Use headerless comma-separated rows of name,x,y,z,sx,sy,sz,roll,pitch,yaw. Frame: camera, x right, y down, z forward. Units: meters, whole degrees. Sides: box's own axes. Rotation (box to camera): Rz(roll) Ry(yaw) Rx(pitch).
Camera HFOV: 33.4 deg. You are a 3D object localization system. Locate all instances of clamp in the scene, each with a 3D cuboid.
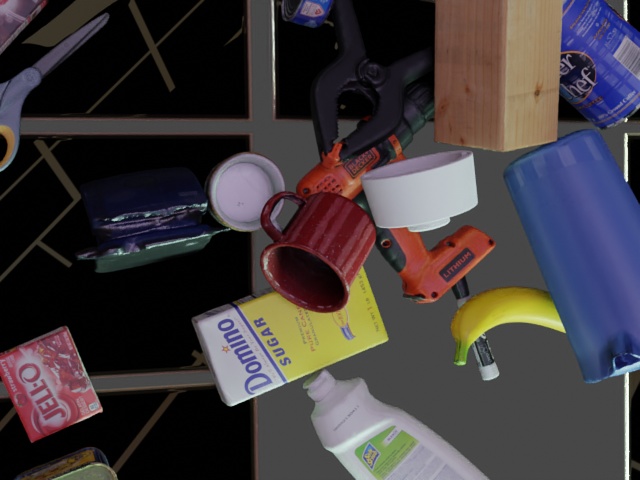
clamp,0.058,-0.159,1.050,0.164,0.036,0.210,19,70,-5

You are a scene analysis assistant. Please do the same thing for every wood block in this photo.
wood block,0.172,-0.197,1.027,0.090,0.090,0.206,-14,109,-40

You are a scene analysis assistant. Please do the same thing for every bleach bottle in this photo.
bleach bottle,0.085,0.220,1.093,0.250,0.068,0.102,46,80,-10

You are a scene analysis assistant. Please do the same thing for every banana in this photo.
banana,0.206,0.082,1.122,0.197,0.037,0.069,-9,85,-31

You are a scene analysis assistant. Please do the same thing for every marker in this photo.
marker,0.162,0.090,1.131,0.020,0.020,0.121,-22,97,-14

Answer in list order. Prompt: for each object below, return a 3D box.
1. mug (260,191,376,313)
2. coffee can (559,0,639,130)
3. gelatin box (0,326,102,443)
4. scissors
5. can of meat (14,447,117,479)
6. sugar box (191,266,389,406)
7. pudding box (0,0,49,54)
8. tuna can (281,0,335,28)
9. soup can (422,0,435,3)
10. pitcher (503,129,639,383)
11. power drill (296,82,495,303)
mug,-0.007,0.001,1.010,0.117,0.093,0.081,41,53,-12
coffee can,0.274,-0.198,1.109,0.140,0.103,0.103,38,82,-14
gelatin box,-0.257,0.136,1.010,0.073,0.030,0.089,-23,98,-14
scissors,-0.271,-0.131,1.004,0.201,0.016,0.096,-27,100,-13
can of meat,-0.239,0.237,0.991,0.102,0.084,0.057,-20,97,-14
sugar box,-0.029,0.089,1.064,0.176,0.048,0.093,-22,98,-15
pudding box,-0.320,-0.227,0.975,0.113,0.039,0.090,42,81,-13
tuna can,-0.008,-0.251,1.037,0.033,0.086,0.086,12,89,-18
soup can,0.096,-0.272,1.050,0.102,0.069,0.068,0,92,-42
pitcher,0.288,0.013,1.101,0.144,0.149,0.243,-22,84,-15
power drill,0.093,-0.044,1.090,0.184,0.057,0.187,-42,100,-10
